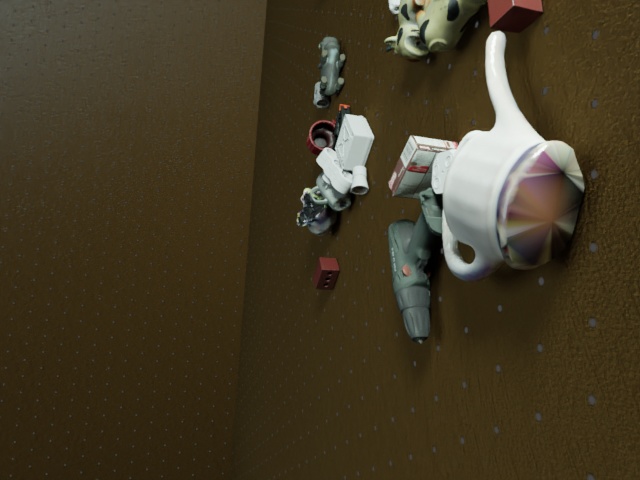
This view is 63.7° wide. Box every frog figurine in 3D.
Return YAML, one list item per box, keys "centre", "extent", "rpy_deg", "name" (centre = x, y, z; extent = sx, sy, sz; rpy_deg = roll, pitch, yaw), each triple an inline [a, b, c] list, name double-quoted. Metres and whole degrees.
- centre: [0.005, -0.076, 1.511]
  extent: [0.158, 0.122, 0.139]
  rpy_deg: [35, -136, -67]
  name: "frog figurine"

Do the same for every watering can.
- centre: [0.237, -0.103, 0.669]
  extent: [0.226, 0.104, 0.345]
  rpy_deg: [-140, 59, -69]
  name: "watering can"
